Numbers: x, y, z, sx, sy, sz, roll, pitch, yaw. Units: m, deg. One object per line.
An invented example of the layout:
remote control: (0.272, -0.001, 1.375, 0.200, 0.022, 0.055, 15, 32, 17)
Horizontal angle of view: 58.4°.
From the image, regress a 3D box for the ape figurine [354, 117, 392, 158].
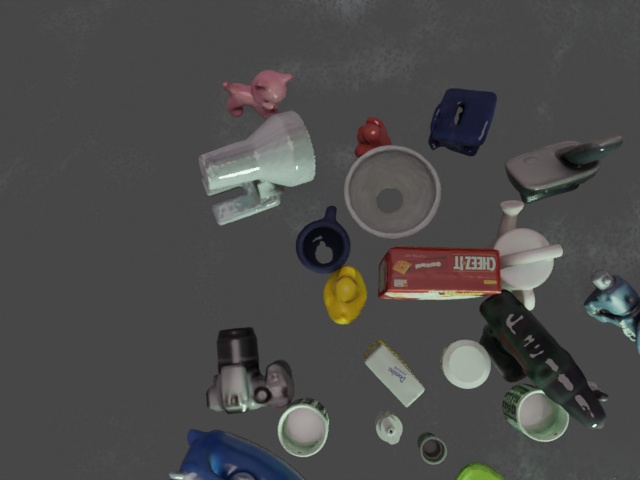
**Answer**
ape figurine: (0.092, -0.183, 1.021, 0.076, 0.092, 0.078, 41, 85, 7)

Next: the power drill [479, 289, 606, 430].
power drill: (0.330, 0.183, 0.901, 0.075, 0.208, 0.229, -37, 82, -4)

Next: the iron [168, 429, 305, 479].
iron: (-0.117, 0.399, 0.915, 0.258, 0.141, 0.119, 19, 83, 4)

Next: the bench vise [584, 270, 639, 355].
bench vise: (0.522, 0.133, 0.898, 0.207, 0.220, 0.121, 24, 83, 5)

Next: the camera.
camera: (-0.121, 0.216, 0.963, 0.143, 0.101, 0.137, -6, 81, 1)

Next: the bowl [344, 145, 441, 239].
bowl: (0.125, -0.078, 1.013, 0.167, 0.075, 0.167, 0, 82, 2)

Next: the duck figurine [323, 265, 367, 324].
duck figurine: (0.043, 0.092, 0.985, 0.077, 0.086, 0.104, 7, 82, 3)

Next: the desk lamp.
desk lamp: (-0.109, -0.115, 0.955, 0.203, 0.213, 0.118, -22, 81, -1)

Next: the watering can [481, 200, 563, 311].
watering can: (0.321, 0.025, 0.932, 0.101, 0.194, 0.173, -31, 82, -3)

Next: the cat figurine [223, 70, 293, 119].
cat figurine: (-0.111, -0.268, 1.026, 0.127, 0.118, 0.067, 5, 82, 3)

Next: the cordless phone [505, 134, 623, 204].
cordless phone: (0.405, -0.133, 0.958, 0.147, 0.185, 0.094, -21, 81, -1)

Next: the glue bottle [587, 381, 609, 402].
glue bottle: (0.411, 0.239, 0.909, 0.078, 0.173, 0.037, 10, 82, 3)

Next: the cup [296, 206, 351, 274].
cup: (0.009, 0.004, 0.994, 0.091, 0.095, 0.118, 11, 82, 3)

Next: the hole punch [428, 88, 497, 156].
hole punch: (0.252, -0.213, 1.022, 0.101, 0.091, 0.109, 18, 82, 4)
